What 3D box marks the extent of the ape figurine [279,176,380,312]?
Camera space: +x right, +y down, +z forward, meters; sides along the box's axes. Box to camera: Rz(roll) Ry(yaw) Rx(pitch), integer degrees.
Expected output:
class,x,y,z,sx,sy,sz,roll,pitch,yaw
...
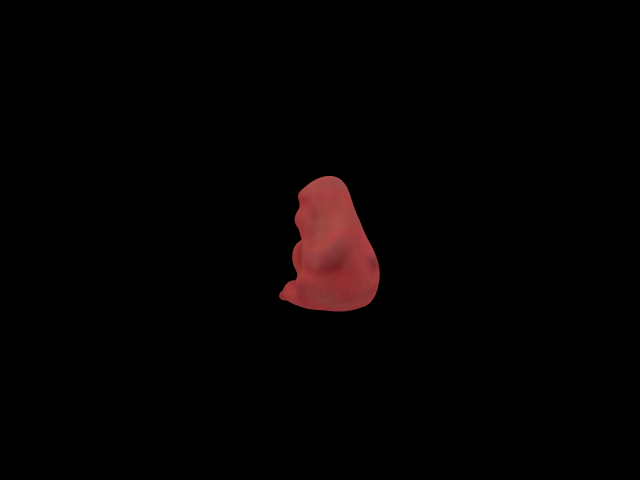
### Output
class,x,y,z,sx,sy,sz,roll,pitch,yaw
ape figurine,0.004,0.001,0.400,0.076,0.092,0.078,2,7,14
